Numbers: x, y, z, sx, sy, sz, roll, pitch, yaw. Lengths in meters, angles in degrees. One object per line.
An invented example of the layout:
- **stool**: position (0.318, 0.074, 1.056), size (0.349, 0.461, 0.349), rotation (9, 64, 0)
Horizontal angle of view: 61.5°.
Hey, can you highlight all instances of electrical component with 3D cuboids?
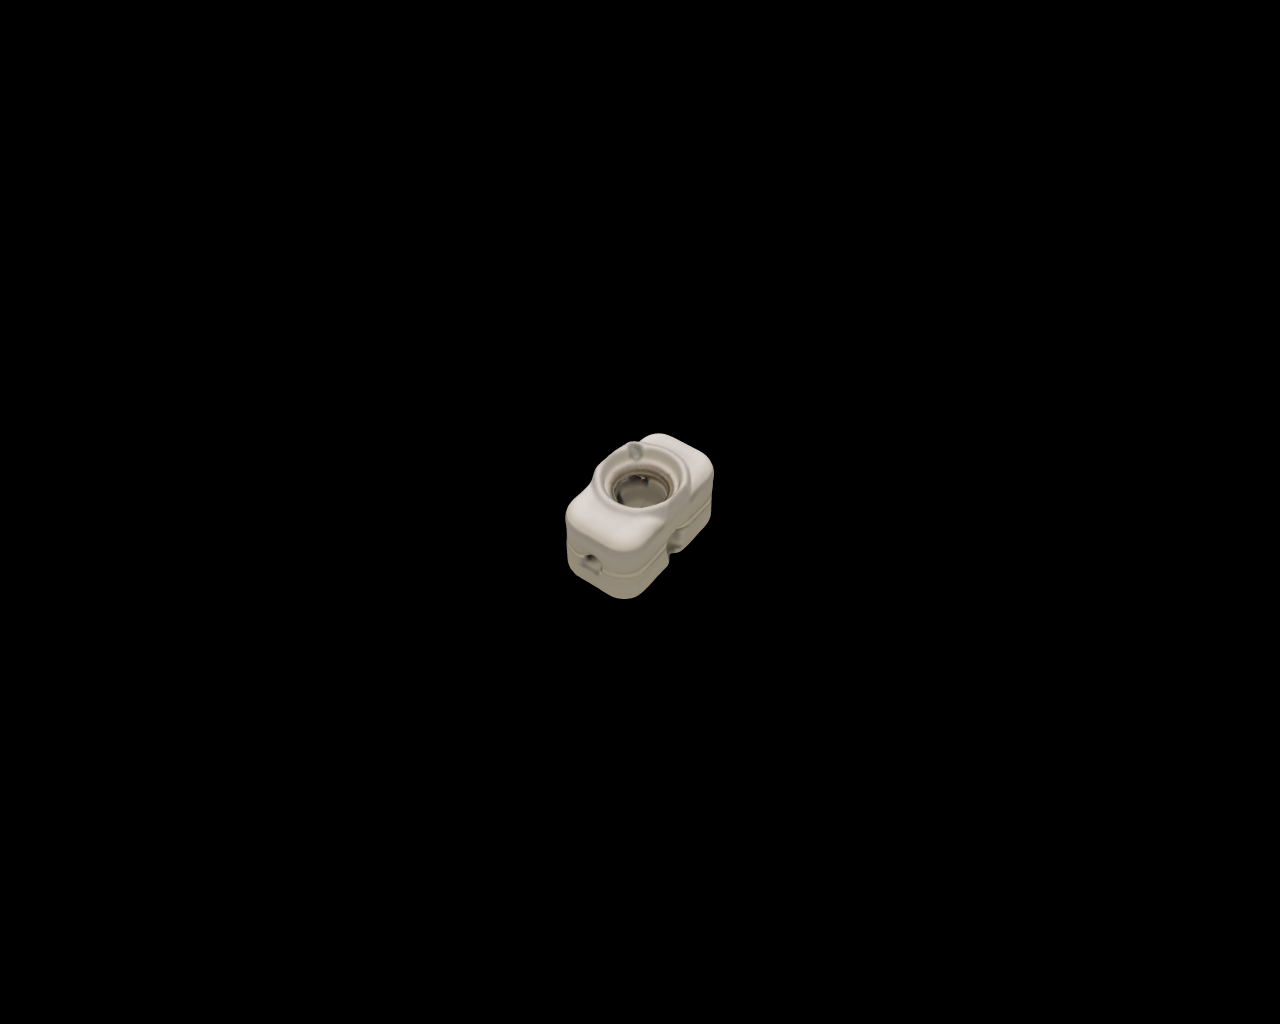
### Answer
- **electrical component**: position (0.001, -0.003, 0.650), size (0.054, 0.059, 0.095), rotation (30, 54, 24)
